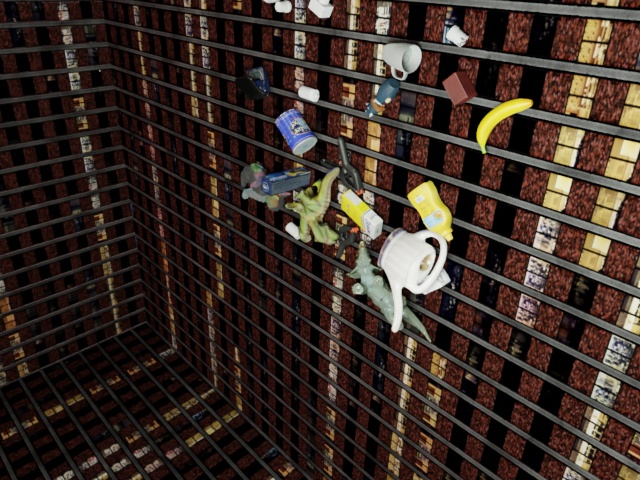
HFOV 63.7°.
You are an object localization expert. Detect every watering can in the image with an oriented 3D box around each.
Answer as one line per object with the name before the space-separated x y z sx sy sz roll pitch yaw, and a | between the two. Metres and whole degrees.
watering can | 0.271 0.105 1.675 0.103 0.346 0.227 27 7 -44

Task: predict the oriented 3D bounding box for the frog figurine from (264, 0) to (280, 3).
frog figurine | -0.203 -0.893 1.801 0.161 0.139 0.120 -24 -18 -38

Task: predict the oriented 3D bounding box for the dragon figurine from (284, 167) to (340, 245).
dragon figurine | 0.006 -0.099 1.971 0.124 0.243 0.405 -30 1 -36
